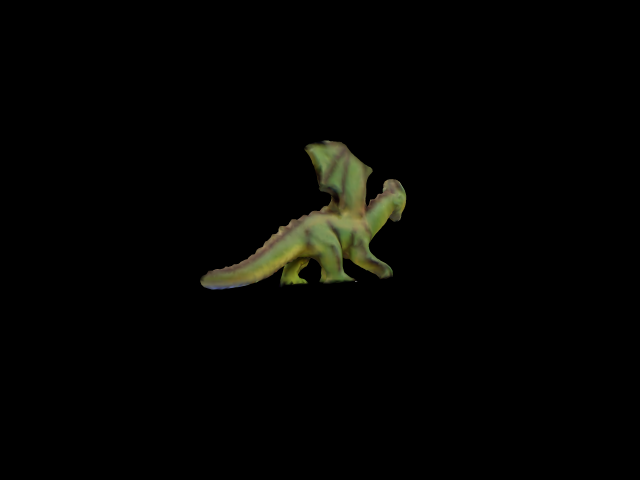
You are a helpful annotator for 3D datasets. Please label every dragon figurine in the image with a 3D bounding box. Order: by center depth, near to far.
[{"bbox_3d":[0.003,-0.043,0.850,0.410,0.243,0.122,1,-4,-37],"label":"dragon figurine"}]
